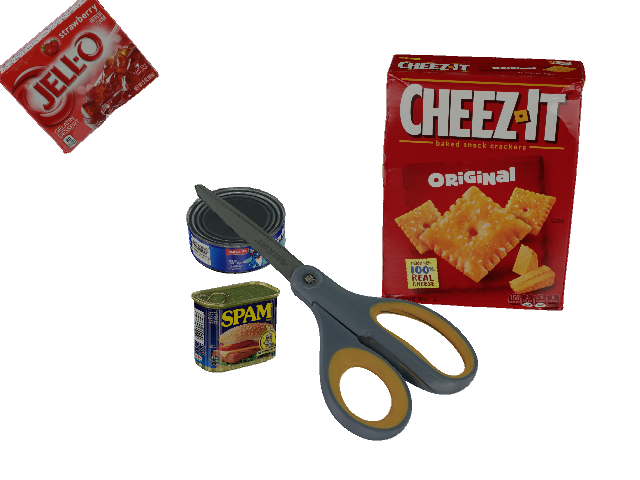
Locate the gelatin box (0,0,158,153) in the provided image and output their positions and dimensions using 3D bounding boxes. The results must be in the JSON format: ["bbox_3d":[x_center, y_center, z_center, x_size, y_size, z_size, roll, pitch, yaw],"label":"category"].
[{"bbox_3d":[-0.172,-0.118,0.754,0.089,0.073,0.030,-41,27,-2],"label":"gelatin box"}]

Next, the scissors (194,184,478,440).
[{"bbox_3d":[-0.010,0.042,0.604,0.202,0.096,0.016,26,-34,13],"label":"scissors"}]

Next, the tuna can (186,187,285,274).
[{"bbox_3d":[-0.073,-0.009,0.931,0.086,0.034,0.086,0,38,0],"label":"tuna can"}]

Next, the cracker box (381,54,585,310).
[{"bbox_3d":[0.138,-0.048,0.931,0.164,0.214,0.072,3,23,8],"label":"cracker box"}]

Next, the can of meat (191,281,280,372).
[{"bbox_3d":[-0.098,0.100,1.240,0.101,0.084,0.058,-9,18,-36],"label":"can of meat"}]
